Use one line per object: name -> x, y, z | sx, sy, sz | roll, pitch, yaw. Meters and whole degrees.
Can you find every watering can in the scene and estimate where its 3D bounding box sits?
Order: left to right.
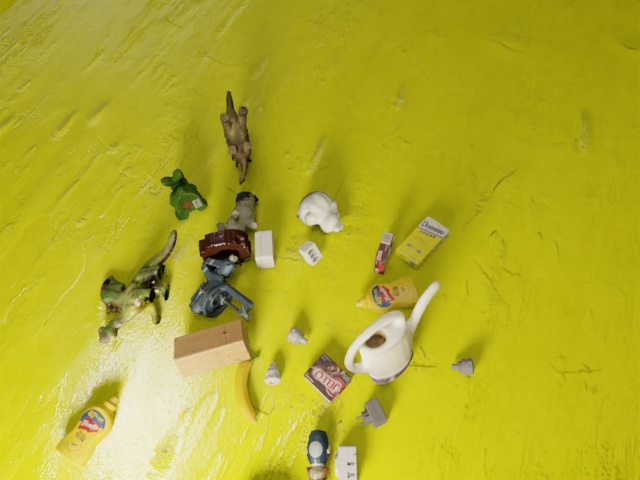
watering can -> 0.220, 0.274, 1.460 | 0.350, 0.219, 0.105 | -33, 43, -15

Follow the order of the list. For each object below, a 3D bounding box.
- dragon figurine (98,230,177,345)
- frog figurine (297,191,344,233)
dragon figurine -> -0.615, 0.149, 1.683 | 0.242, 0.119, 0.420 | -2, 56, 13
frog figurine -> 0.005, -0.089, 1.767 | 0.138, 0.120, 0.162 | -21, 45, -30
